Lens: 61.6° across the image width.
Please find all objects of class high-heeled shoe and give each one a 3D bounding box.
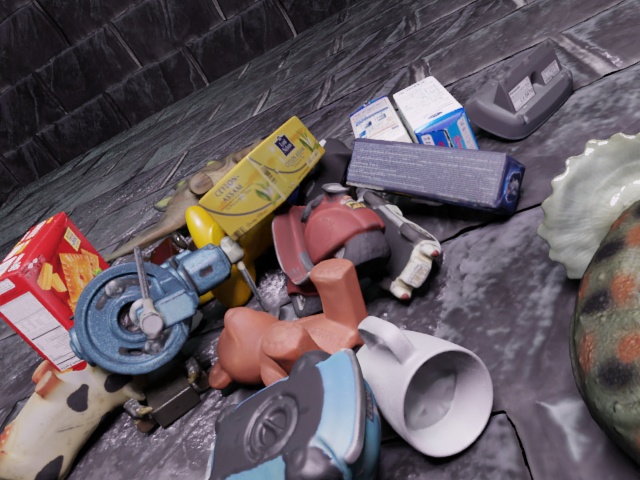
[{"bbox_3d":[-0.017,-0.045,0.767,0.145,0.086,0.248,-1,56,58],"label":"high-heeled shoe"}]

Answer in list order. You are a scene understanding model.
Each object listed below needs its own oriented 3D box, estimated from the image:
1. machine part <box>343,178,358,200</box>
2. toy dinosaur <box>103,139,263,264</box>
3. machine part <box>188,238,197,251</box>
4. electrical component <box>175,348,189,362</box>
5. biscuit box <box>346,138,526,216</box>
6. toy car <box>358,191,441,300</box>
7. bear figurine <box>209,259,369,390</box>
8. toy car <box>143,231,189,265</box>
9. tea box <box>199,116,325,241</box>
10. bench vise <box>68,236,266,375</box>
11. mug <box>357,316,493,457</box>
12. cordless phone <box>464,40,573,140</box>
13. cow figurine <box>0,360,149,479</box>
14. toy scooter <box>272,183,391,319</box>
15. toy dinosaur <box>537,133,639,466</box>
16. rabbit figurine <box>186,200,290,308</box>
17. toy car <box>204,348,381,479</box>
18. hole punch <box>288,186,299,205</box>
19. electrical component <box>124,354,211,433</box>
[{"bbox_3d":[0.036,-0.089,0.853,0.084,0.039,0.139,-19,32,41],"label":"machine part"},{"bbox_3d":[-0.233,-0.083,1.062,0.471,0.105,0.199,-37,18,-30],"label":"toy dinosaur"},{"bbox_3d":[-0.156,-0.026,0.904,0.079,0.079,0.243,-17,31,27],"label":"machine part"},{"bbox_3d":[-0.211,0.129,0.717,0.021,0.094,0.063,-47,-7,-19],"label":"electrical component"},{"bbox_3d":[0.131,-0.077,0.636,0.203,0.059,0.062,16,95,38],"label":"biscuit box"},{"bbox_3d":[0.077,0.001,0.624,0.073,0.056,0.202,-57,25,11],"label":"toy car"},{"bbox_3d":[-0.044,0.094,0.535,0.196,0.131,0.120,5,43,41],"label":"bear figurine"},{"bbox_3d":[-0.251,0.055,0.895,0.089,0.053,0.202,-43,30,3],"label":"toy car"},{"bbox_3d":[-0.067,-0.082,0.675,0.098,0.068,0.170,-36,13,29],"label":"tea box"},{"bbox_3d":[-0.164,0.067,0.580,0.224,0.128,0.241,-21,4,-19],"label":"bench vise"},{"bbox_3d":[0.064,0.106,0.430,0.081,0.109,0.107,-47,17,-14],"label":"mug"},{"bbox_3d":[0.257,-0.205,0.793,0.146,0.088,0.184,-42,17,-17],"label":"cordless phone"},{"bbox_3d":[-0.285,0.199,0.639,0.086,0.127,0.195,9,62,54],"label":"cow figurine"},{"bbox_3d":[-0.001,-0.002,0.587,0.075,0.135,0.184,-7,-25,-32],"label":"toy scooter"},{"bbox_3d":[0.227,0.055,0.336,0.192,0.131,0.405,-21,31,46],"label":"toy dinosaur"},{"bbox_3d":[-0.106,0.006,0.748,0.122,0.162,0.173,3,59,30],"label":"rabbit figurine"},{"bbox_3d":[-0.011,0.164,0.404,0.162,0.102,0.109,-36,27,22],"label":"toy car"},{"bbox_3d":[-0.070,-0.087,0.882,0.142,0.092,0.116,-36,17,37],"label":"hole punch"},{"bbox_3d":[-0.171,0.173,0.619,0.102,0.045,0.078,-31,27,-8],"label":"electrical component"}]
